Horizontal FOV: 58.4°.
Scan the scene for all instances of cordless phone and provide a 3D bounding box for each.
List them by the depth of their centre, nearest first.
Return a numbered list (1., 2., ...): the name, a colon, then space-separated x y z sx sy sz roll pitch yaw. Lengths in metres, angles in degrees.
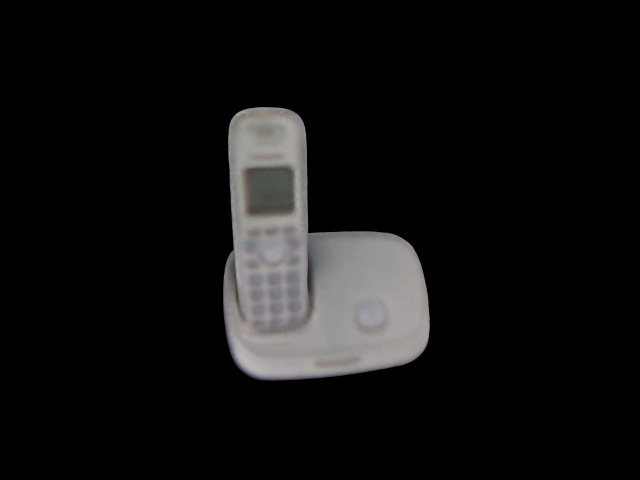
1. cordless phone: 0.004 0.001 0.400 0.148 0.185 0.094 -5 24 -10
